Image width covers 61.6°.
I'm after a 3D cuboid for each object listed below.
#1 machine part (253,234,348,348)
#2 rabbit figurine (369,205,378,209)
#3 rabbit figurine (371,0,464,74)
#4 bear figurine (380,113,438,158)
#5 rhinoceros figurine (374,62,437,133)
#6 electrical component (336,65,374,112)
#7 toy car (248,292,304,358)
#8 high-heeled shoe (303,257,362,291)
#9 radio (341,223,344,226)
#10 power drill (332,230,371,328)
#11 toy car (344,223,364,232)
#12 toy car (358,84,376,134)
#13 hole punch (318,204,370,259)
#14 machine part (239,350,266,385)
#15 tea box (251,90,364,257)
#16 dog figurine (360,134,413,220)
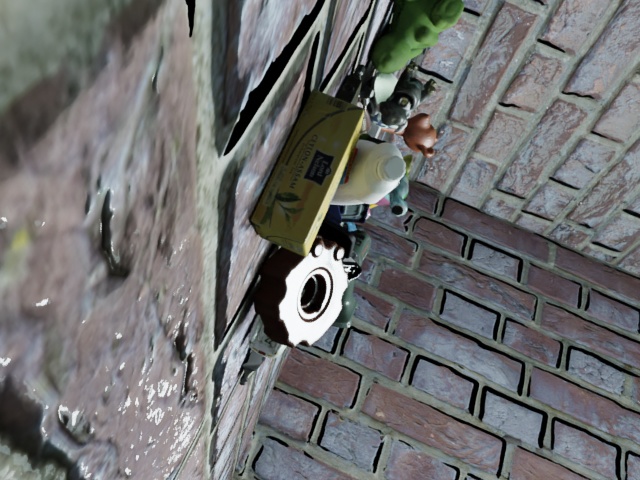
[{"bbox_3d":[-0.024,0.078,0.827,0.179,0.056,0.179,-24,121,-46],"label":"machine part"},{"bbox_3d":[0.124,-0.172,1.392,0.162,0.173,0.122,-22,-179,8],"label":"rabbit figurine"},{"bbox_3d":[0.150,-0.376,0.965,0.170,0.121,0.159,-49,-174,9],"label":"rabbit figurine"},{"bbox_3d":[0.198,-0.286,1.260,0.120,0.196,0.131,-58,170,-46],"label":"bear figurine"},{"bbox_3d":[0.159,-0.271,1.026,0.112,0.073,0.190,-44,-172,34],"label":"rhinoceros figurine"},{"bbox_3d":[0.050,-0.209,0.831,0.078,0.045,0.102,109,6,-61],"label":"electrical component"},{"bbox_3d":[-0.065,0.121,0.983,0.056,0.073,0.202,109,6,-55],"label":"toy car"},{"bbox_3d":[-0.010,0.072,0.923,0.249,0.145,0.086,-62,173,-65],"label":"high-heeled shoe"},{"bbox_3d":[-0.002,-0.003,1.097,0.131,0.073,0.229,-55,170,-66],"label":"radio"},{"bbox_3d":[0.050,0.092,1.189,0.232,0.086,0.207,-58,154,-55],"label":"power drill"},{"bbox_3d":[0.032,-0.006,1.311,0.161,0.103,0.109,15,98,-60],"label":"toy car"},{"bbox_3d":[0.072,-0.220,1.023,0.089,0.053,0.202,-63,176,-9],"label":"toy car"},{"bbox_3d":[0.025,-0.043,0.927,0.092,0.116,0.142,-59,172,-15],"label":"hole punch"},{"bbox_3d":[-0.122,0.219,1.076,0.138,0.039,0.084,-66,168,15],"label":"machine part"},{"bbox_3d":[-0.012,-0.074,0.628,0.098,0.068,0.169,85,27,-80],"label":"tea box"},{"bbox_3d":[0.120,-0.137,1.048,0.219,0.109,0.191,-62,135,-56],"label":"dog figurine"}]
